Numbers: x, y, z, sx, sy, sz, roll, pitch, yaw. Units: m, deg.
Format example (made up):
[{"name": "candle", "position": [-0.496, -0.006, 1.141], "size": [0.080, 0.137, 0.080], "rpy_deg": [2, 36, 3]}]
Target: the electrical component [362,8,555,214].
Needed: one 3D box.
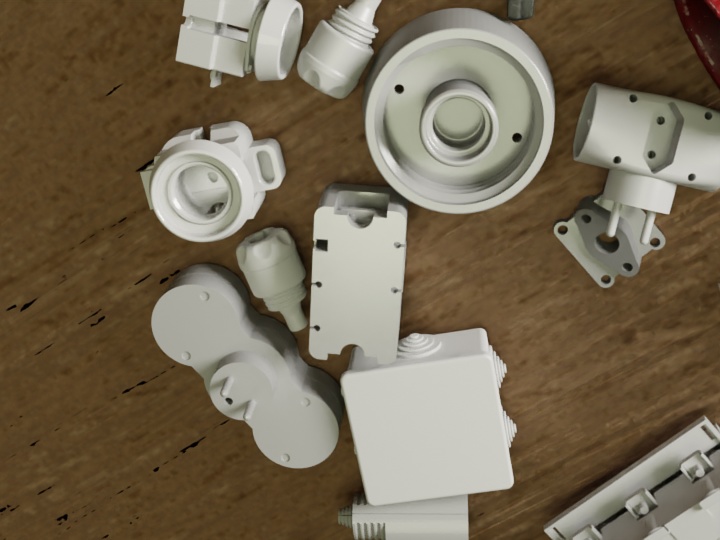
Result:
[{"name": "electrical component", "position": [0.053, -0.082, 0.576], "size": [0.108, 0.060, 0.108], "rpy_deg": [2, 110, 4]}]

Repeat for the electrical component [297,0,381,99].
[{"name": "electrical component", "position": [-0.007, -0.125, 0.579], "size": [0.035, 0.035, 0.061], "rpy_deg": [30, 107, -6]}]

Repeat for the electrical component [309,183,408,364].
[{"name": "electrical component", "position": [0.000, 0.000, 0.613], "size": [0.050, 0.055, 0.089], "rpy_deg": [4, 110, 3]}]

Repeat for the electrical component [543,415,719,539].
[{"name": "electrical component", "position": [0.185, 0.157, 0.651], "size": [0.121, 0.063, 0.078], "rpy_deg": [-39, 102, 16]}]

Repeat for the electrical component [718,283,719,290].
[{"name": "electrical component", "position": [0.250, 0.017, 0.606], "size": [0.081, 0.042, 0.063], "rpy_deg": [-17, 111, 11]}]

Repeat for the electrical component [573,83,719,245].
[{"name": "electrical component", "position": [0.154, -0.054, 0.583], "size": [0.077, 0.043, 0.079], "rpy_deg": [13, 98, 0]}]

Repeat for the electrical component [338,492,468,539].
[{"name": "electrical component", "position": [0.027, 0.154, 0.673], "size": [0.081, 0.043, 0.043], "rpy_deg": [-1, 110, 5]}]

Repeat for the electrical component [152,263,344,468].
[{"name": "electrical component", "position": [-0.066, 0.063, 0.632], "size": [0.052, 0.073, 0.138], "rpy_deg": [-39, 103, 16]}]

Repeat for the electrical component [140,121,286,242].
[{"name": "electrical component", "position": [-0.085, -0.049, 0.601], "size": [0.078, 0.057, 0.058], "rpy_deg": [-9, 109, 8]}]

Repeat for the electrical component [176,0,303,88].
[{"name": "electrical component", "position": [-0.063, -0.129, 0.577], "size": [0.055, 0.048, 0.066], "rpy_deg": [16, 111, 7]}]

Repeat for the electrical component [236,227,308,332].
[{"name": "electrical component", "position": [-0.047, 0.007, 0.631], "size": [0.035, 0.035, 0.061], "rpy_deg": [-18, 110, 11]}]

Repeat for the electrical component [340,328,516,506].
[{"name": "electrical component", "position": [0.041, 0.086, 0.644], "size": [0.100, 0.048, 0.099], "rpy_deg": [-9, 109, 8]}]
